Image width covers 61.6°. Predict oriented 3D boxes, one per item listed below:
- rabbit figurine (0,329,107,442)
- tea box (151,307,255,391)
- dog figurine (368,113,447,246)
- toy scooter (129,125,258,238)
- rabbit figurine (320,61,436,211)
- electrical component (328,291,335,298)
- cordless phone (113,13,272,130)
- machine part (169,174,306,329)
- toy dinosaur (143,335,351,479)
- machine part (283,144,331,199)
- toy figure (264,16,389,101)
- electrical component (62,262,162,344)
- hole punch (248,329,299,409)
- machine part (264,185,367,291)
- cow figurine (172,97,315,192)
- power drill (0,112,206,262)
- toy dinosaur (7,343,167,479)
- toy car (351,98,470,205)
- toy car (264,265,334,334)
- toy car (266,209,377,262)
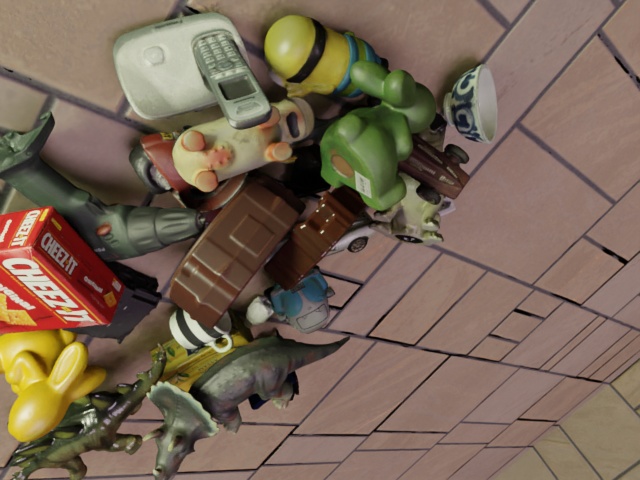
[{"bbox_3d":[-0.410,0.214,0.804,0.162,0.173,0.121,-18,133,-8],"label":"rabbit figurine"},{"bbox_3d":[-0.211,0.207,0.991,0.170,0.068,0.098,-32,139,-1],"label":"tea box"},{"bbox_3d":[0.161,-0.098,0.877,0.121,0.190,0.172,14,166,2],"label":"dog figurine"},{"bbox_3d":[-0.161,-0.090,0.732,0.135,0.075,0.183,-33,139,-3],"label":"toy scooter"},{"bbox_3d":[0.079,-0.154,0.694,0.170,0.121,0.158,-45,140,-21],"label":"rabbit figurine"},{"bbox_3d":[-0.007,0.134,1.074,0.094,0.021,0.063,-32,139,-1],"label":"electrical component"},{"bbox_3d":[-0.137,-0.164,0.592,0.147,0.184,0.088,-20,141,-13],"label":"cordless phone"},{"bbox_3d":[-0.119,0.017,0.754,0.201,0.087,0.201,-54,-178,-23],"label":"machine part"},{"bbox_3d":[-0.125,0.235,0.913,0.405,0.131,0.192,-34,158,-14],"label":"toy dinosaur"},{"bbox_3d":[-0.014,-0.099,0.808,0.084,0.039,0.138,-13,164,-6],"label":"machine part"},{"bbox_3d":[0.012,-0.232,0.692,0.180,0.082,0.089,2,132,-30],"label":"toy figure"},{"bbox_3d":[-0.330,0.092,0.819,0.115,0.058,0.134,-47,137,13],"label":"electrical component"},{"bbox_3d":[-0.102,0.263,1.068,0.092,0.142,0.115,-7,144,-20],"label":"hole punch"},{"bbox_3d":[-0.008,-0.008,0.778,0.056,0.179,0.179,42,107,-2],"label":"machine part"},{"bbox_3d":[-0.090,-0.125,0.671,0.195,0.127,0.085,-28,111,-24],"label":"cow figurine"},{"bbox_3d":[-0.283,-0.053,0.653,0.232,0.086,0.207,-15,141,21],"label":"power drill"},{"bbox_3d":[-0.403,0.319,0.932,0.471,0.105,0.198,-38,146,11],"label":"toy dinosaur"},{"bbox_3d":[0.122,-0.131,0.779,0.089,0.202,0.053,-53,167,-3],"label":"toy car"},{"bbox_3d":[-0.031,0.116,0.954,0.109,0.103,0.161,-25,166,-9],"label":"toy car"},{"bbox_3d":[-0.002,-0.003,0.908,0.202,0.074,0.056,-18,140,-15],"label":"toy car"}]
